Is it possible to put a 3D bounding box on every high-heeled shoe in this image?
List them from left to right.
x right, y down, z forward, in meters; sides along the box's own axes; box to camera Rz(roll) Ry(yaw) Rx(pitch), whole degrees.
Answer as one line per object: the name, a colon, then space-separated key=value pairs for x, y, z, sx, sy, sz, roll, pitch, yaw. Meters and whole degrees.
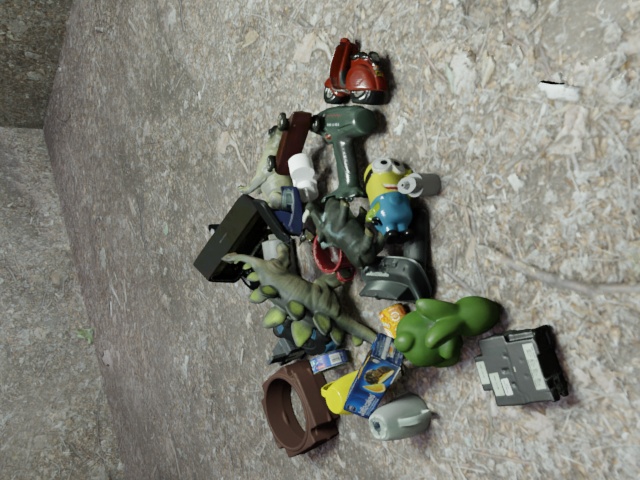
high-heeled shoe: x=-0.239 y=0.042 z=1.508 sx=0.249 sy=0.086 sz=0.145 roll=21 pitch=111 yaw=44

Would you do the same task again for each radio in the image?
radio: x=-0.207 y=0.002 z=1.367 sx=0.073 sy=0.131 sz=0.229 roll=41 pitch=100 yaw=26

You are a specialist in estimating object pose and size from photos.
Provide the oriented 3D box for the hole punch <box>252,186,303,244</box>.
hole punch: x=-0.080 y=-0.060 z=1.207 sx=0.115 sy=0.092 sz=0.142 roll=61 pitch=164 yaw=-16

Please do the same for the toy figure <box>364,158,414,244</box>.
toy figure: x=0.127 y=-0.075 z=1.019 sx=0.089 sy=0.082 sz=0.180 roll=-33 pitch=54 yaw=42

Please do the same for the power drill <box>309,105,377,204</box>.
power drill: x=0.041 y=-0.182 z=1.148 sx=0.232 sy=0.086 sz=0.207 roll=-2 pitch=86 yaw=60

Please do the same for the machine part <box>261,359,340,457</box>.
machine part: x=-0.055 y=0.415 z=1.326 sx=0.201 sy=0.087 sz=0.201 roll=-47 pitch=60 yaw=42

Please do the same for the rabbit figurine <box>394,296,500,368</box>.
rabbit figurine: x=0.217 y=0.139 z=0.926 sx=0.170 sy=0.159 sz=0.121 roll=-33 pitch=58 yaw=32

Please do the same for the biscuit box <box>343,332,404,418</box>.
biscuit box: x=0.103 y=0.267 z=1.040 sx=0.059 sy=0.063 sz=0.202 roll=22 pitch=132 yaw=4

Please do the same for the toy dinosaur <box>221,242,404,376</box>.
toy dinosaur: x=-0.017 y=0.138 z=1.158 sx=0.472 sy=0.198 sz=0.105 roll=23 pitch=129 yaw=12

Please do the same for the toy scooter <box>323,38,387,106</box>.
toy scooter: x=0.070 y=-0.343 z=1.093 sx=0.184 sy=0.075 sz=0.135 roll=22 pitch=109 yaw=53

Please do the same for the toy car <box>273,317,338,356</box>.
toy car: x=-0.027 y=0.193 z=1.244 sx=0.162 sy=0.103 sz=0.109 roll=27 pitch=142 yaw=-3

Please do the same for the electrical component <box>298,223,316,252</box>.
electrical component: x=-0.001 y=-0.004 z=1.205 sx=0.045 sy=0.102 sz=0.078 roll=31 pitch=95 yaw=38

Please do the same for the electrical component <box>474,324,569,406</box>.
electrical component: x=0.315 y=0.203 z=0.865 sx=0.134 sy=0.058 sz=0.115 roll=-25 pitch=73 yaw=50

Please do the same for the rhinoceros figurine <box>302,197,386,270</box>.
rhinoceros figurine: x=0.045 y=-0.020 z=1.061 sx=0.190 sy=0.073 sz=0.112 roll=44 pitch=112 yaw=31

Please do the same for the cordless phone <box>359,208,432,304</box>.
cordless phone: x=0.149 y=0.029 z=1.049 sx=0.147 sy=0.088 sz=0.184 roll=-1 pitch=82 yaw=53

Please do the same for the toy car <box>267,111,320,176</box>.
toy car: x=-0.061 y=-0.213 z=1.175 sx=0.202 sy=0.089 sz=0.053 roll=113 pitch=154 yaw=-54

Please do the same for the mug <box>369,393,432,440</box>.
mug: x=0.156 y=0.350 z=1.039 sx=0.110 sy=0.107 sz=0.080 roll=-18 pitch=82 yaw=52

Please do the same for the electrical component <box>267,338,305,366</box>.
electrical component: x=-0.084 y=0.270 z=1.316 sx=0.048 sy=0.119 sz=0.074 roll=57 pitch=136 yaw=30

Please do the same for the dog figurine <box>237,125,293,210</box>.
dog figurine: x=-0.085 y=-0.163 z=1.297 sx=0.172 sy=0.121 sz=0.190 roll=35 pitch=106 yaw=3

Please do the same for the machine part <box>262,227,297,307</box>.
machine part: x=-0.095 y=0.082 z=1.343 sx=0.079 sy=0.079 sz=0.243 roll=-15 pitch=82 yaw=51
